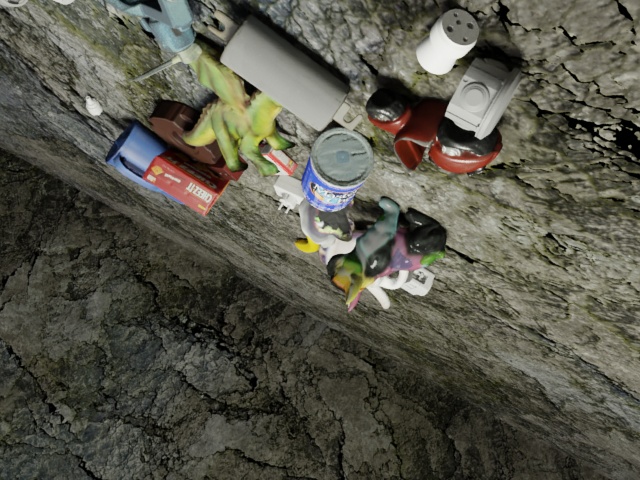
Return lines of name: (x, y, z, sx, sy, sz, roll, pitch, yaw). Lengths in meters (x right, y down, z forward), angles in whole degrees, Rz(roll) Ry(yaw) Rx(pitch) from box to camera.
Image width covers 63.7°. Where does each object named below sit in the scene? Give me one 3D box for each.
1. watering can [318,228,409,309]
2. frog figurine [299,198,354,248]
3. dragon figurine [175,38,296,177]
watering can: (0.102, 0.064, 1.259, 0.225, 0.106, 0.340, 26, 154, 14)
frog figurine: (0.003, -0.055, 1.093, 0.136, 0.123, 0.159, 69, 163, -11)
dragon figurine: (-0.166, -0.241, 0.894, 0.412, 0.124, 0.237, 14, 140, 36)
